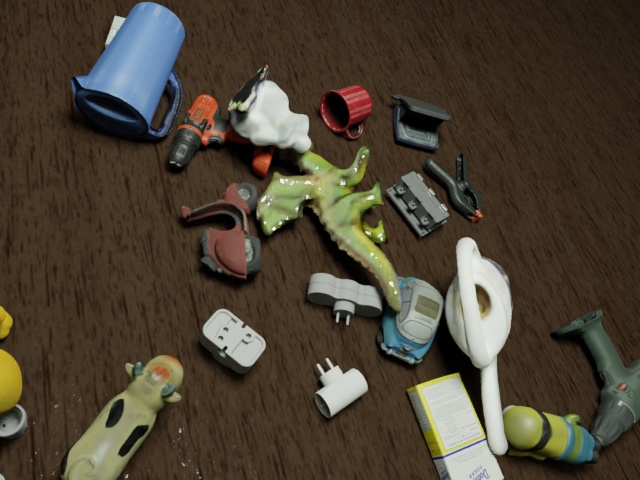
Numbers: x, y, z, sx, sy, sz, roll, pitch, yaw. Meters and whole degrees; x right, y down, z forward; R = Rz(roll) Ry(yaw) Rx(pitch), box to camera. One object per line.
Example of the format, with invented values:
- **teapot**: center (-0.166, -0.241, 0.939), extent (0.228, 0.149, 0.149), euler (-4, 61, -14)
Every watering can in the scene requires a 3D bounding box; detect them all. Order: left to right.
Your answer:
- **watering can**: center (0.284, 0.162, 0.899), extent (0.103, 0.347, 0.226), euler (-9, 4, 24)

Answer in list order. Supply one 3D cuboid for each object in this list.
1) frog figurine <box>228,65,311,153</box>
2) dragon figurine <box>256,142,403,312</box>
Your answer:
- **frog figurine**: center (-0.089, -0.226, 0.977), extent (0.121, 0.141, 0.157), euler (-28, -53, 29)
- **dragon figurine**: center (0.003, -0.049, 0.964), extent (0.243, 0.420, 0.119), euler (-6, -34, -5)
